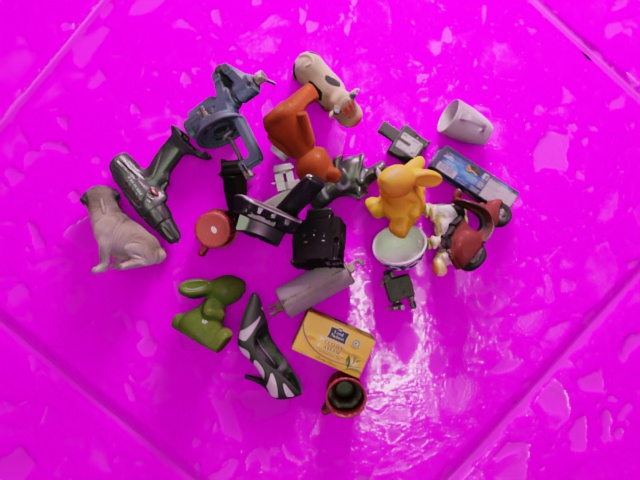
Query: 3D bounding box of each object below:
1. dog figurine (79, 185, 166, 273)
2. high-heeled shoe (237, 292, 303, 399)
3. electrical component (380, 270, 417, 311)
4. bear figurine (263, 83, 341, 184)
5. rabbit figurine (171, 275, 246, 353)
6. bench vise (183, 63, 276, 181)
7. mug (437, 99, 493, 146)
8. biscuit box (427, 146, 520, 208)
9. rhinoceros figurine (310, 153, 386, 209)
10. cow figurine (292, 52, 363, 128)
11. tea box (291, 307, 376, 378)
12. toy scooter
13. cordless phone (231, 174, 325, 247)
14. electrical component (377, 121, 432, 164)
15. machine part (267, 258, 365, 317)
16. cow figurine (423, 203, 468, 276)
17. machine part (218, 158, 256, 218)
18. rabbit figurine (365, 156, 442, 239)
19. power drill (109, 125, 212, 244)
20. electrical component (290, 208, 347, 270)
[{"bbox_3d":[-0.427,-0.032,1.174,0.172,0.121,0.190,-6,93,-2],"label":"dog figurine"},{"bbox_3d":[-0.104,0.244,1.209,0.145,0.086,0.248,9,110,14],"label":"high-heeled shoe"},{"bbox_3d":[0.178,0.116,1.234,0.078,0.045,0.102,-11,94,1],"label":"electrical component"},{"bbox_3d":[-0.026,-0.205,1.126,0.195,0.120,0.132,50,47,-14],"label":"bear figurine"},{"bbox_3d":[-0.243,0.148,1.211,0.159,0.121,0.170,30,75,4],"label":"rabbit figurine"},{"bbox_3d":[-0.179,-0.246,1.155,0.224,0.128,0.240,-28,77,8],"label":"bench vise"},{"bbox_3d":[0.332,-0.254,1.186,0.107,0.110,0.080,23,87,-16],"label":"mug"},{"bbox_3d":[0.343,-0.134,1.211,0.203,0.063,0.059,32,93,-3],"label":"biscuit box"},{"bbox_3d":[0.056,-0.134,1.200,0.190,0.073,0.112,-25,93,1],"label":"rhinoceros figurine"},{"bbox_3d":[0.020,-0.323,1.160,0.085,0.127,0.195,-41,91,5],"label":"cow figurine"},{"bbox_3d":[0.030,0.232,1.227,0.170,0.068,0.098,23,94,-2],"label":"tea box"},{"bbox_3d":[0.318,-0.031,1.153,0.135,0.075,0.184,38,81,-8],"label":"toy scooter"},{"bbox_3d":[-0.087,-0.082,1.111,0.146,0.089,0.184,23,133,-27],"label":"cordless phone"},{"bbox_3d":[0.182,-0.219,1.209,0.119,0.048,0.075,29,92,-3],"label":"electrical component"},{"bbox_3d":[-0.011,0.103,1.214,0.243,0.079,0.079,-30,94,1],"label":"machine part"},{"bbox_3d":[0.291,-0.003,1.219,0.098,0.068,0.167,-6,95,-7],"label":"cow figurine"},{"bbox_3d":[-0.186,-0.119,1.202,0.084,0.039,0.139,-1,74,-5],"label":"machine part"},{"bbox_3d":[0.179,-0.103,1.145,0.162,0.173,0.122,-35,59,2],"label":"rabbit figurine"},{"bbox_3d":[-0.337,-0.134,1.196,0.232,0.086,0.207,45,100,-1],"label":"power drill"},{"bbox_3d":[-0.002,-0.004,1.187,0.115,0.058,0.134,-5,66,16],"label":"electrical component"}]
